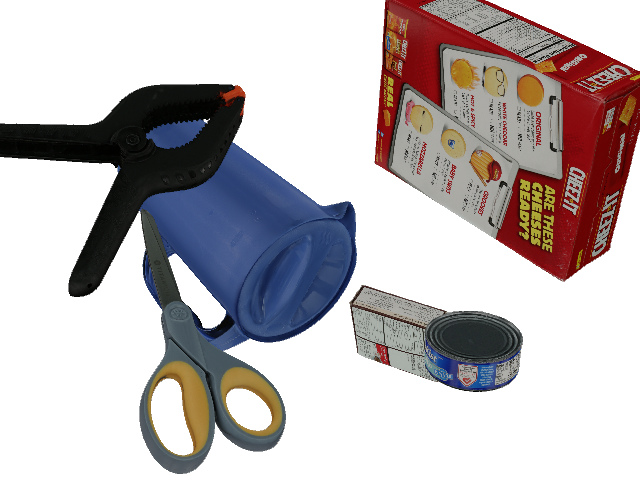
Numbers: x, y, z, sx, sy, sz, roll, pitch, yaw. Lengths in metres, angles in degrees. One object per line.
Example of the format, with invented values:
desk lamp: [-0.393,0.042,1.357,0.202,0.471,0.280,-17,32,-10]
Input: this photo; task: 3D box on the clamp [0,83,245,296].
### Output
clamp: [-0.138,-0.054,0.789,0.209,0.165,0.036,-24,-26,-23]

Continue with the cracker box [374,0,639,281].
cracker box: [0.143,-0.093,0.851,0.072,0.164,0.214,-29,47,-33]

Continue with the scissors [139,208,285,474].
scissors: [-0.071,0.058,0.671,0.096,0.202,0.016,10,-46,-15]

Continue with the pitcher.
pitcher: [-0.096,-0.016,1.005,0.148,0.145,0.243,-13,40,-39]

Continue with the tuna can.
tuna can: [0.135,0.098,0.946,0.086,0.034,0.086,0,26,0]

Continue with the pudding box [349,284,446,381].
pudding box: [0.093,0.108,1.242,0.114,0.090,0.039,15,46,26]
